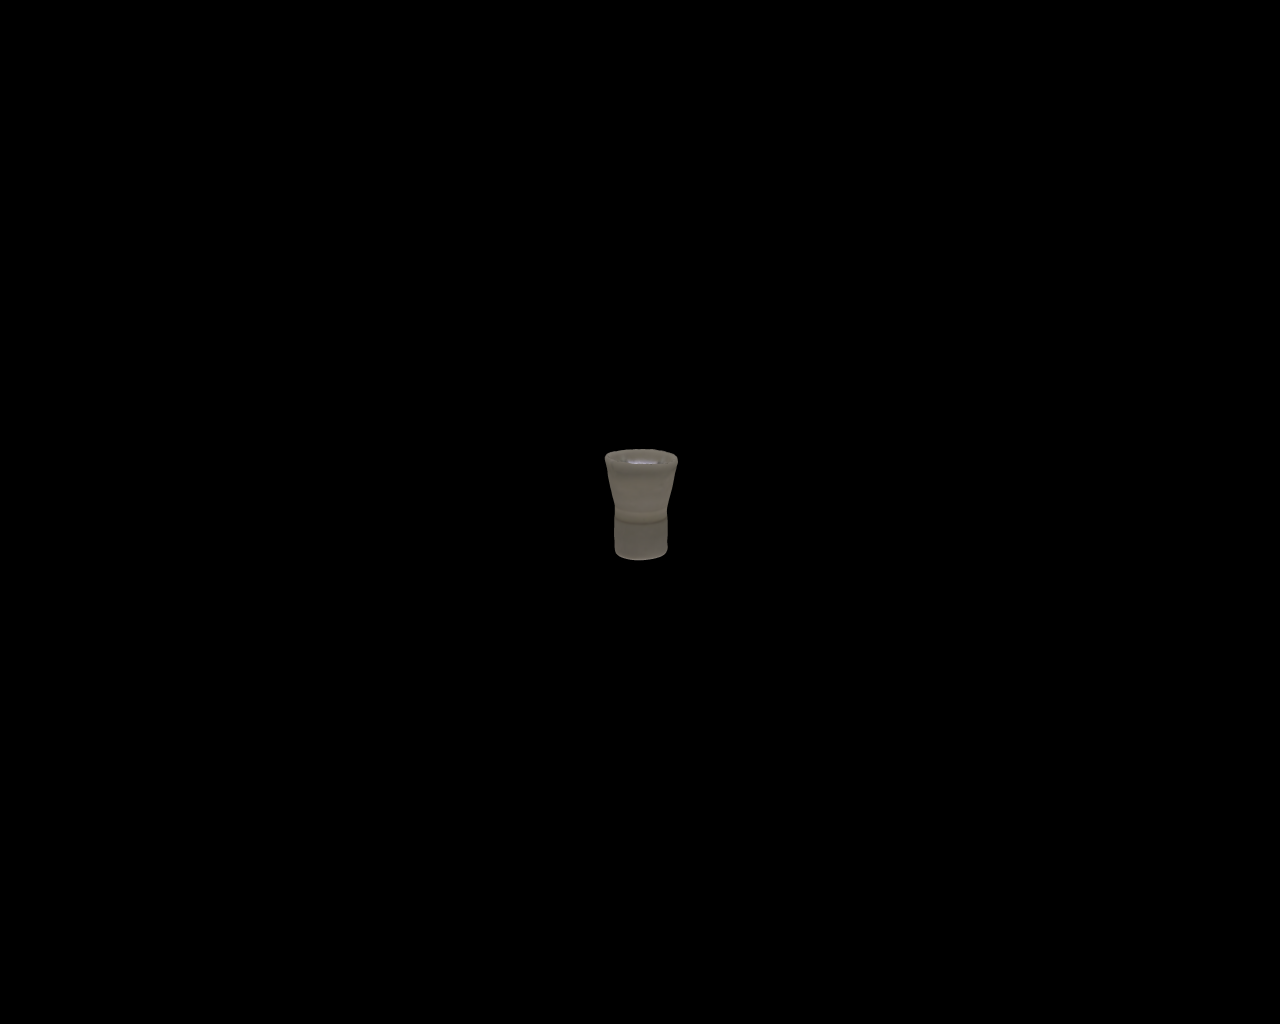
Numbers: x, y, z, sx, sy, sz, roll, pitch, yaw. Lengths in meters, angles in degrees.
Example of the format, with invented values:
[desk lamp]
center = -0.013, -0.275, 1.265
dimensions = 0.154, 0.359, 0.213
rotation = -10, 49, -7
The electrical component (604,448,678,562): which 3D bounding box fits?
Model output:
[electrical component]
center = 0.001, -0.003, 0.650
dimensions = 0.044, 0.065, 0.044
rotation = 0, 15, 0
